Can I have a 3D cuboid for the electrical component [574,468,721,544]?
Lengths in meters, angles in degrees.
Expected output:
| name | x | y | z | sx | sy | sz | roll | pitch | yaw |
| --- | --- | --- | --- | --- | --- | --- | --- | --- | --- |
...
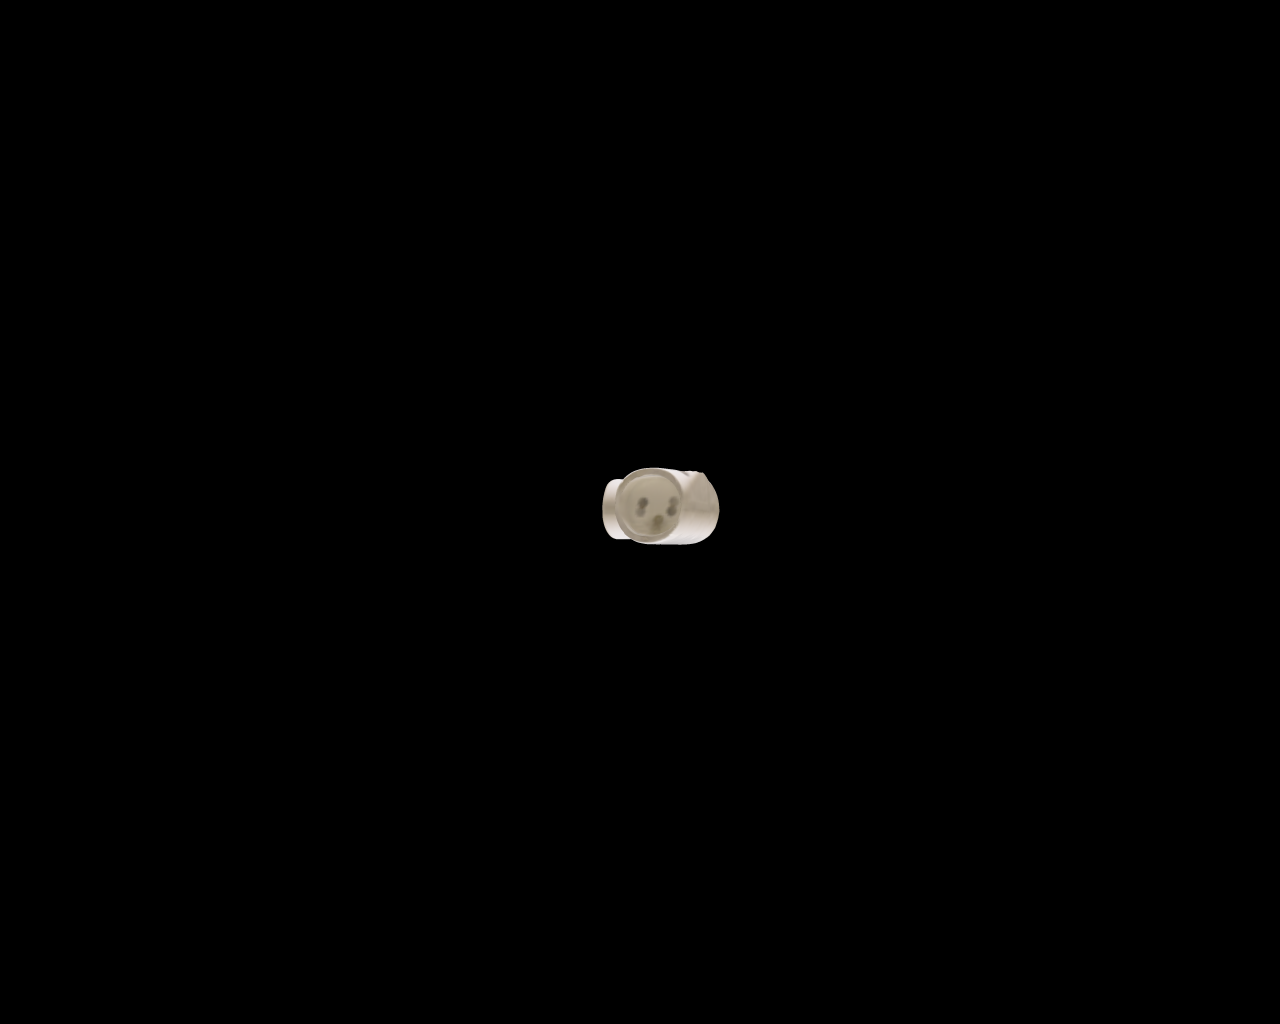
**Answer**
| name | x | y | z | sx | sy | sz | roll | pitch | yaw |
| --- | --- | --- | --- | --- | --- | --- | --- | --- | --- |
| electrical component | 0.001 | -0.003 | 0.650 | 0.079 | 0.044 | 0.077 | -1 | -2 | 20 |
